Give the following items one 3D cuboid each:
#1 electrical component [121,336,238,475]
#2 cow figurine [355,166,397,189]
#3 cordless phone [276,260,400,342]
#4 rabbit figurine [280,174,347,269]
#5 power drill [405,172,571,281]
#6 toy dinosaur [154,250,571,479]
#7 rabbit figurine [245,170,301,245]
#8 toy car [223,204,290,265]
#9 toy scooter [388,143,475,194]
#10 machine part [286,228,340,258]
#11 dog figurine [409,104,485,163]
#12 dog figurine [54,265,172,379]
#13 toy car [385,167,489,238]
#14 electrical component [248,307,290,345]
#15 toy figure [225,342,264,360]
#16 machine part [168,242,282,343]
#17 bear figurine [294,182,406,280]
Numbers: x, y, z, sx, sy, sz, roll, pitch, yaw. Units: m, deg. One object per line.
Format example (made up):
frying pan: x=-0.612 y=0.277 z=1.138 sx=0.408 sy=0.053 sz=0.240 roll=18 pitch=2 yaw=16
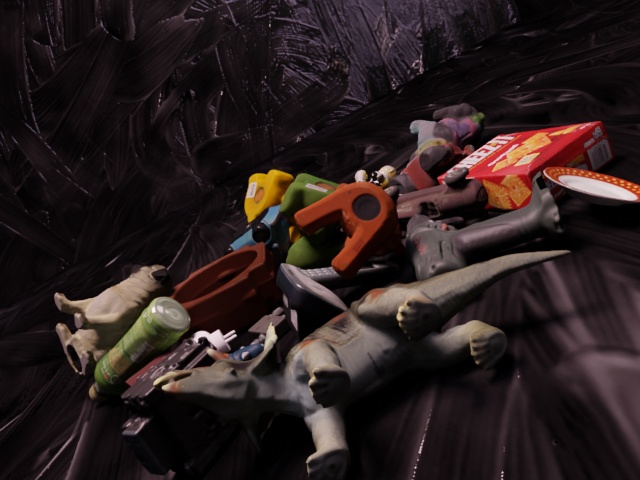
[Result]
electrical component: x=-0.153 y=0.192 z=0.603 sx=0.058 sy=0.114 sz=0.134 roll=-19 pitch=18 yaw=41
cow figurine: x=0.096 y=-0.105 z=1.177 sx=0.167 sy=0.068 sz=0.098 roll=-28 pitch=22 yaw=9
cordless phone: x=0.038 y=0.069 z=0.758 sx=0.184 sy=0.088 sz=0.147 roll=-11 pitch=13 yaw=-12
rabbit figurine: x=0.001 y=-0.015 z=0.953 sx=0.159 sy=0.170 sz=0.121 roll=14 pitch=21 yaw=-5
power drill: x=0.210 y=-0.015 z=0.718 sx=0.207 sy=0.085 sz=0.232 roll=-18 pitch=20 yaw=17
toy dinosaur: x=0.047 y=0.108 z=0.558 sx=0.405 sy=0.131 sz=0.192 roll=-25 pitch=16 yaw=-13
rabbit figurine: x=-0.074 y=-0.062 z=1.205 sx=0.122 sy=0.173 sz=0.162 roll=-13 pitch=66 yaw=43
toy car: x=-0.117 y=0.010 z=1.102 sx=0.161 sy=0.103 sz=0.109 roll=-38 pitch=15 yaw=21
toy scooter: x=0.215 y=-0.129 z=1.003 sx=0.135 sy=0.075 sz=0.184 roll=-23 pitch=-14 yaw=-28
machine part: x=-0.002 y=-0.003 z=1.084 sx=0.139 sy=0.039 sz=0.084 roll=-40 pitch=12 yaw=-31
dog figurine: x=0.275 y=-0.201 z=1.130 sx=0.192 sy=0.108 sz=0.219 roll=-22 pitch=22 yaw=9
dog figurine: x=-0.347 y=0.141 z=0.949 sx=0.121 sy=0.172 sz=0.190 roll=38 pitch=37 yaw=29
toy car: x=0.174 y=-0.054 z=0.866 sx=0.202 sy=0.089 sz=0.053 roll=-11 pitch=27 yaw=45
electrical component: x=-0.078 y=0.135 z=0.816 sx=0.063 sy=0.021 sz=0.094 roll=-7 pitch=27 yaw=50
toy figure: x=-0.140 y=0.181 z=0.718 sx=0.154 sy=0.057 sz=0.064 roll=-21 pitch=23 yaw=7
machine part: x=-0.167 y=0.097 z=0.958 sx=0.201 sy=0.087 sz=0.201 roll=-29 pitch=16 yaw=2
bear figurine: x=0.056 y=-0.009 z=0.776 sx=0.132 sy=0.120 sz=0.195 roll=-39 pitch=-14 yaw=-5
